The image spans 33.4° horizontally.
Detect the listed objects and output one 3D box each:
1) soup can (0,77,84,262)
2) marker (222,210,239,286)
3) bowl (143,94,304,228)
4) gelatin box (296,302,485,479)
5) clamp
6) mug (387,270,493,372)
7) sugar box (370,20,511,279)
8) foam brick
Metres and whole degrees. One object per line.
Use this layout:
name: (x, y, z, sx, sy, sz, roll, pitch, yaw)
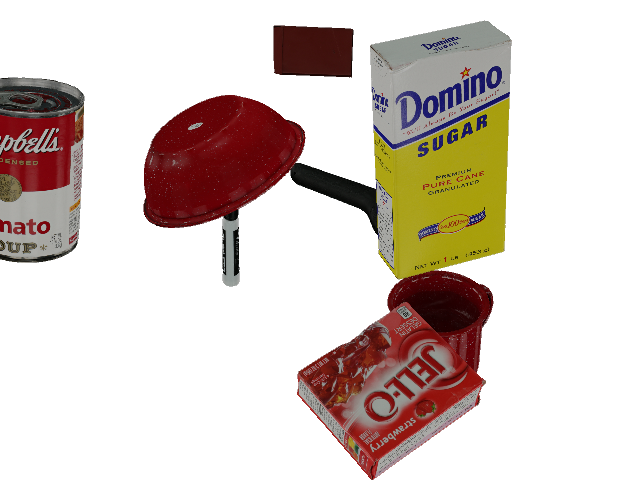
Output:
soup can: (-0.187, -0.045, 0.682, 0.068, 0.102, 0.068, 7, 25, -3)
marker: (-0.097, -0.001, 1.151, 0.020, 0.121, 0.020, 2, 40, -2)
bowl: (-0.097, -0.081, 0.945, 0.162, 0.055, 0.162, -21, 30, 13)
gelatin box: (0.042, 0.088, 0.639, 0.089, 0.073, 0.030, -31, -31, -23)
clamp: (0.074, -0.045, 1.258, 0.164, 0.036, 0.210, -16, 51, -29)
mug: (0.118, 0.083, 1.006, 0.117, 0.081, 0.093, -30, 45, -31)
sugar box: (0.088, -0.063, 0.775, 0.093, 0.176, 0.048, -15, 37, -14)
foam brick: (-0.008, -0.200, 1.129, 0.078, 0.051, 0.053, 0, 12, -12)
